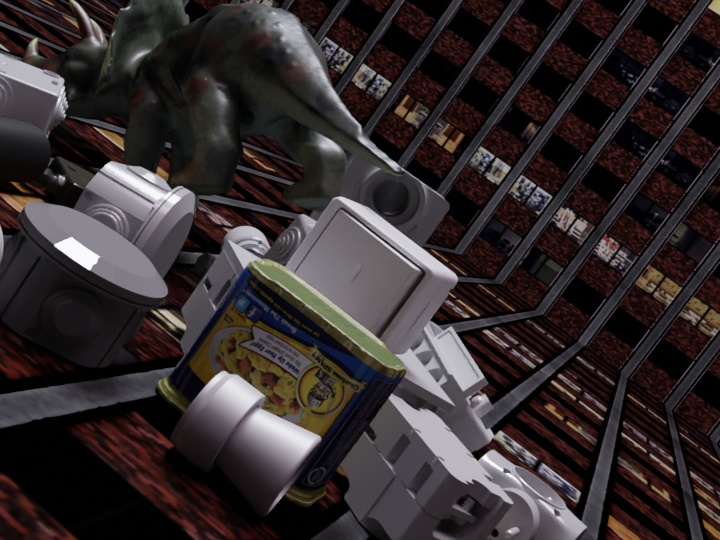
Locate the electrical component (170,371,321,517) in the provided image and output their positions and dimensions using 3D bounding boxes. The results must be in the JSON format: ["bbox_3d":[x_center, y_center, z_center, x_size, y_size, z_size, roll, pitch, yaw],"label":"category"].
[{"bbox_3d":[-0.052,0.079,0.492,0.055,0.045,0.045,36,8,7],"label":"electrical component"}]

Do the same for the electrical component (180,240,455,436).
[{"bbox_3d":[-0.030,0.057,0.660,0.150,0.061,0.089,31,9,-27],"label":"electrical component"}]

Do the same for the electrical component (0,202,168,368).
[{"bbox_3d":[-0.140,0.006,0.530,0.080,0.051,0.080,35,8,-5],"label":"electrical component"}]

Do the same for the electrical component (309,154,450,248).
[{"bbox_3d":[-0.004,-0.022,0.916,0.089,0.150,0.061,34,7,-8],"label":"electrical component"}]

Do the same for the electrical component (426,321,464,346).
[{"bbox_3d":[0.042,0.064,0.927,0.062,0.061,0.096,33,8,-21],"label":"electrical component"}]

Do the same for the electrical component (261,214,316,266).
[{"bbox_3d":[-0.031,0.019,0.749,0.100,0.099,0.048,30,22,-33],"label":"electrical component"}]

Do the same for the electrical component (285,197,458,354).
[{"bbox_3d":[0.000,0.000,0.653,0.096,0.061,0.061,38,8,19],"label":"electrical component"}]

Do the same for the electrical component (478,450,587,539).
[{"bbox_3d":[0.096,0.154,0.674,0.077,0.044,0.079,39,9,21],"label":"electrical component"}]

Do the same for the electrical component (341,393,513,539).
[{"bbox_3d":[0.030,0.115,0.581,0.050,0.055,0.089,30,9,-35],"label":"electrical component"}]

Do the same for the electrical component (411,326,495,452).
[{"bbox_3d":[0.053,0.092,0.788,0.063,0.079,0.121,56,3,-14],"label":"electrical component"}]

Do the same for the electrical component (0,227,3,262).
[{"bbox_3d":[-0.187,-0.011,0.459,0.045,0.045,0.055,37,8,11],"label":"electrical component"}]

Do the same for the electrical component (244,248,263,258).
[{"bbox_3d":[-0.073,0.013,0.799,0.055,0.045,0.045,30,10,-34],"label":"electrical component"}]

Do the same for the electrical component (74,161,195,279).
[{"bbox_3d":[-0.133,-0.020,0.616,0.051,0.080,0.080,30,8,2],"label":"electrical component"}]

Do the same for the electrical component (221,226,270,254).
[{"bbox_3d":[-0.090,-0.008,0.872,0.040,0.040,0.078,33,8,-20],"label":"electrical component"}]

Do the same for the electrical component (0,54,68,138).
[{"bbox_3d":[-0.258,-0.124,0.757,0.100,0.048,0.099,20,12,-18],"label":"electrical component"}]
